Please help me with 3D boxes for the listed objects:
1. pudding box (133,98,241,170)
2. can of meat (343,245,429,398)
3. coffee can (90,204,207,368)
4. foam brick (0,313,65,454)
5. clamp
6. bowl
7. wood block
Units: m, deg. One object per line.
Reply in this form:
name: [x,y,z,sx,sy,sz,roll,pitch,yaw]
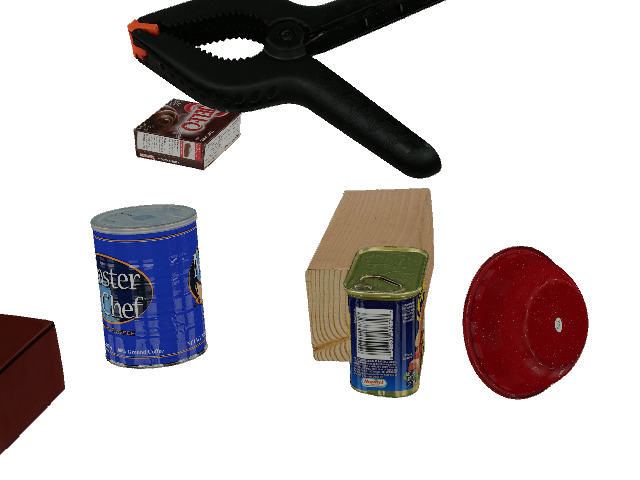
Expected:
pudding box: [-0.154,-0.126,1.247,0.090,0.039,0.113,11,31,14]
can of meat: [0.051,0.060,0.805,0.057,0.084,0.102,2,19,10]
coffee can: [-0.168,0.043,1.053,0.103,0.140,0.103,-3,14,1]
foam brick: [-0.204,0.088,0.665,0.053,0.051,0.078,7,30,21]
clamp: [-0.016,-0.108,0.661,0.210,0.164,0.036,0,-34,1]
bowl: [0.225,0.086,1.101,0.161,0.162,0.055,0,-1,-34]
wood block: [0.052,0.026,0.996,0.091,0.090,0.206,-1,22,11]
